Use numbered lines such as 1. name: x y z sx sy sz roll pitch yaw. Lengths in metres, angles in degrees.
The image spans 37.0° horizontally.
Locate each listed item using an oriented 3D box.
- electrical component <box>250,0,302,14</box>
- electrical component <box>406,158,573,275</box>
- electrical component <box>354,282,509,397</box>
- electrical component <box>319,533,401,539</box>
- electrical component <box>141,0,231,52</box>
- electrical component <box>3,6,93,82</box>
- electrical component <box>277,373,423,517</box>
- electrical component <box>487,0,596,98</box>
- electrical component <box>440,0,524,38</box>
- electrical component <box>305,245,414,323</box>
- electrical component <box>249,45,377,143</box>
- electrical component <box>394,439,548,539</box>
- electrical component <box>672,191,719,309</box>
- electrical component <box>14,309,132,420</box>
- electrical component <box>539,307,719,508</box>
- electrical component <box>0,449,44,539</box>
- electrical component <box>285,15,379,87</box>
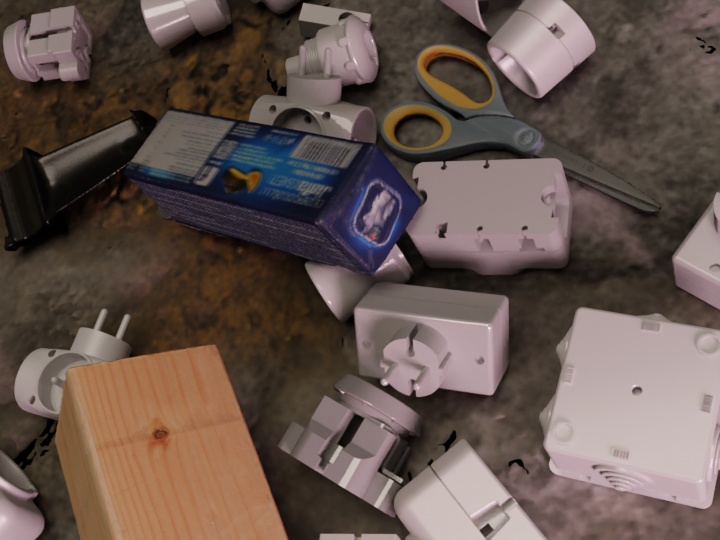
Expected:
1. electrical component: -0.073 -0.240 0.805 0.059 0.053 0.095 -38 59 -1
2. electrical component: 0.080 -0.031 0.651 0.089 0.055 0.050 0 66 19
3. electrical component: 0.035 0.047 0.614 0.083 0.047 0.075 6 27 22
4. electrical component: 0.001 0.177 0.586 0.066 0.048 0.055 -4 57 17
5. electrical component: -0.130 -0.195 0.809 0.055 0.045 0.045 -18 61 9
6. electrical component: -0.243 -0.173 0.838 0.055 0.048 0.066 -7 63 7
7. electrical component: 0.000 0.097 0.618 0.078 0.058 0.057 26 79 28
8. electrical component: 0.116 -0.145 0.695 0.047 0.055 0.055 -45 60 -1
9. electrical component: 0.090 -0.209 0.710 0.099 0.099 0.064 -47 54 -6
10. electrical component: 0.000 0.000 0.671 0.055 0.045 0.045 -33 60 2
11. electrical component: -0.031 -0.110 0.721 0.077 0.044 0.079 11 109 23
12. electrical component: 0.064 0.147 0.573 0.059 0.053 0.095 -39 59 -2
13. electrical component: 0.214 -0.028 0.592 0.047 0.075 0.083 33 79 29
14. electrical component: -0.174 0.063 0.701 0.077 0.044 0.079 11 70 23
15. electrical component: 0.152 0.072 0.581 0.100 0.048 0.099 9 70 23
16. electrical component: -0.249 0.145 0.683 0.059 0.053 0.095 -47 60 -7
17. electrical component: -0.021 -0.147 0.750 0.062 0.048 0.048 -13 62 21
